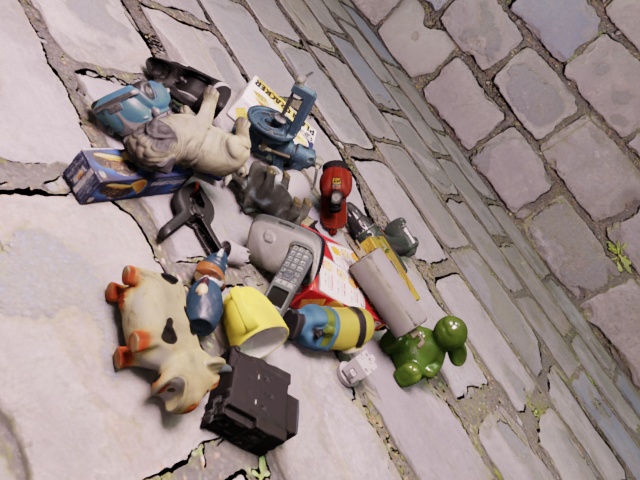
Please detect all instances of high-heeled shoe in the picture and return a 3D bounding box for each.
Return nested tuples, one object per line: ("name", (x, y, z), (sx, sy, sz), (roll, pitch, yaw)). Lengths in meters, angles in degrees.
("high-heeled shoe", (-0.260, -0.305, 1.040), (0.145, 0.086, 0.249), (33, 0, -29))

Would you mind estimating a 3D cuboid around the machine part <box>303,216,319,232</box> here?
("machine part", (-0.002, -0.004, 1.176), (0.139, 0.039, 0.084), (45, 20, -5))

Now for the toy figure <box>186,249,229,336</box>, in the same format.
("toy figure", (-0.170, 0.072, 0.814), (0.058, 0.064, 0.154), (22, 37, -18))

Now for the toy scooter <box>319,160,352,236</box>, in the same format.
("toy scooter", (0.033, -0.090, 1.241), (0.075, 0.183, 0.135), (3, 65, -1))

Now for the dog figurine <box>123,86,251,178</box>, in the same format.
("dog figurine", (-0.207, -0.136, 0.870), (0.172, 0.121, 0.190), (42, 43, -12))

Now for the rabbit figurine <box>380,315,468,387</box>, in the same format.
("rabbit figurine", (0.241, 0.223, 1.107), (0.159, 0.170, 0.121), (21, 40, -41))

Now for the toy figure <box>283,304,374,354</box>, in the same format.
("toy figure", (0.020, 0.154, 0.951), (0.180, 0.089, 0.082), (18, 32, -37))

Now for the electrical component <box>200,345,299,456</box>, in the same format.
("electrical component", (-0.090, 0.227, 0.750), (0.134, 0.058, 0.115), (35, 33, -25))

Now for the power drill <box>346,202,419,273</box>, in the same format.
("power drill", (0.164, -0.010, 1.376), (0.232, 0.086, 0.207), (58, 25, 12))

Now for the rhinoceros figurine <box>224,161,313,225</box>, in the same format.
("rhinoceros figurine", (-0.104, -0.087, 1.049), (0.190, 0.112, 0.073), (43, 18, 14))

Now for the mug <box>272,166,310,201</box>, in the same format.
("mug", (-0.089, -0.109, 1.136), (0.109, 0.081, 0.107), (55, 38, 4))

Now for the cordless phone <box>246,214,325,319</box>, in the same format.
("cordless phone", (-0.083, 0.056, 0.935), (0.147, 0.184, 0.088), (21, -23, 21))

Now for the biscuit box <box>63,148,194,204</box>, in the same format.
("biscuit box", (-0.294, -0.105, 0.851), (0.059, 0.063, 0.202), (56, 29, 8))

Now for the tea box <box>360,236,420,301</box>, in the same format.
("tea box", (0.134, 0.086, 1.199), (0.068, 0.098, 0.170), (2, 56, -54))

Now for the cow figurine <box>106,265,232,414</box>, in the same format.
("cow figurine", (-0.195, 0.130, 0.694), (0.127, 0.085, 0.195), (9, 47, -43))

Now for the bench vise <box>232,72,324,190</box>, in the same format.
("bench vise", (-0.068, -0.247, 1.184), (0.224, 0.240, 0.129), (28, 35, -6))

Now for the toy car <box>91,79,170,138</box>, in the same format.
("toy car", (-0.313, -0.216, 0.937), (0.162, 0.109, 0.102), (-71, 141, -71))

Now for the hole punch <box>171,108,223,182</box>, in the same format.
("hole punch", (-0.228, -0.182, 1.036), (0.142, 0.092, 0.116), (25, 7, -35))

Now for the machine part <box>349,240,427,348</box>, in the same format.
("machine part", (0.133, 0.102, 1.052), (0.243, 0.079, 0.079), (55, 28, 6))
